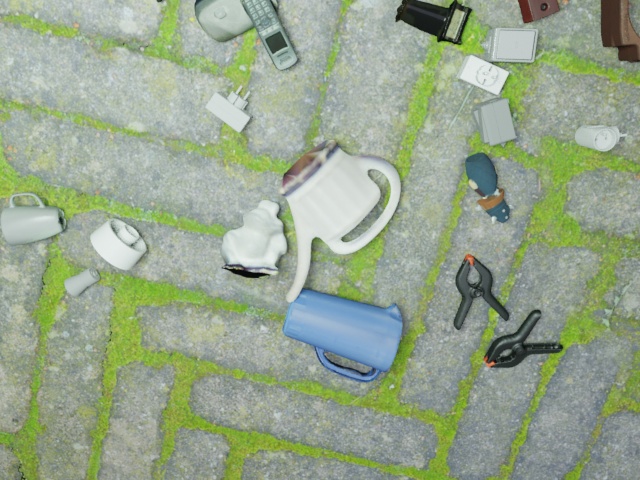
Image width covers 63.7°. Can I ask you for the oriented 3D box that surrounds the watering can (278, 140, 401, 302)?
[{"bbox_3d":[0.003,-0.052,1.040,0.348,0.104,0.223,-44,101,-1],"label":"watering can"}]

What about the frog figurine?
[{"bbox_3d":[-0.136,-0.003,1.086,0.137,0.121,0.162,3,71,9],"label":"frog figurine"}]
